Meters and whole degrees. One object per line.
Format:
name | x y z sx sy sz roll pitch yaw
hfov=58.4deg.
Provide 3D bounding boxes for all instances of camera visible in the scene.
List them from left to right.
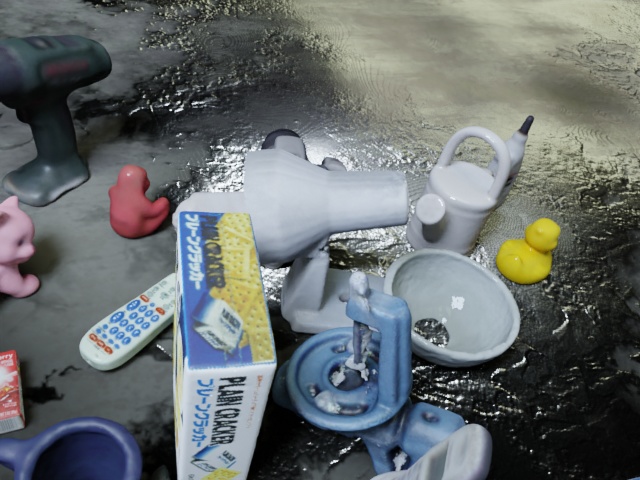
camera | -0.033 -0.104 0.822 0.143 0.101 0.136 5 44 -11

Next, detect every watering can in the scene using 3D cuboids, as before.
watering can | 0.190 -0.061 0.776 0.101 0.194 0.173 22 44 7

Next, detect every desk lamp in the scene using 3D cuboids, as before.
desk lamp | 0.006 0.002 0.643 0.203 0.213 0.118 7 44 -9

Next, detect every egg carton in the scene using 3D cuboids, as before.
egg carton | -0.108 -0.010 0.727 0.150 0.069 0.107 -4 47 -20

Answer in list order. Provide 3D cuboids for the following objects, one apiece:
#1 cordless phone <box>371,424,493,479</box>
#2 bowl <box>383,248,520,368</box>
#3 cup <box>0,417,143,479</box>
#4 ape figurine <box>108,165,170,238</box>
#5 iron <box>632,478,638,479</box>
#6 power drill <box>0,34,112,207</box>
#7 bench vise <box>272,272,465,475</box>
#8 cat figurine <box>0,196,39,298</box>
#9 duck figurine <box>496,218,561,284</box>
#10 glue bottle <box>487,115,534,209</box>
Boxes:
cordless phone | 0.078 0.234 0.450 0.094 0.185 0.147 18 43 3
bowl | 0.149 0.093 0.695 0.167 0.075 0.167 8 44 -8
cup | -0.204 0.202 0.465 0.117 0.095 0.092 17 43 1
ape figurine | -0.232 -0.054 0.719 0.077 0.092 0.076 29 45 13
iron | 0.296 0.271 0.509 0.118 0.141 0.259 40 48 23
power drill | -0.349 -0.149 0.696 0.075 0.208 0.230 28 45 12
bench vise | 0.066 0.125 0.532 0.207 0.220 0.121 14 43 -1
cat figurine | -0.345 0.016 0.595 0.067 0.118 0.128 26 44 10
duck figurine | 0.305 0.009 0.818 0.105 0.086 0.077 -25 57 -35
glue bottle | 0.283 -0.116 0.874 0.078 0.173 0.037 -30 59 -37
